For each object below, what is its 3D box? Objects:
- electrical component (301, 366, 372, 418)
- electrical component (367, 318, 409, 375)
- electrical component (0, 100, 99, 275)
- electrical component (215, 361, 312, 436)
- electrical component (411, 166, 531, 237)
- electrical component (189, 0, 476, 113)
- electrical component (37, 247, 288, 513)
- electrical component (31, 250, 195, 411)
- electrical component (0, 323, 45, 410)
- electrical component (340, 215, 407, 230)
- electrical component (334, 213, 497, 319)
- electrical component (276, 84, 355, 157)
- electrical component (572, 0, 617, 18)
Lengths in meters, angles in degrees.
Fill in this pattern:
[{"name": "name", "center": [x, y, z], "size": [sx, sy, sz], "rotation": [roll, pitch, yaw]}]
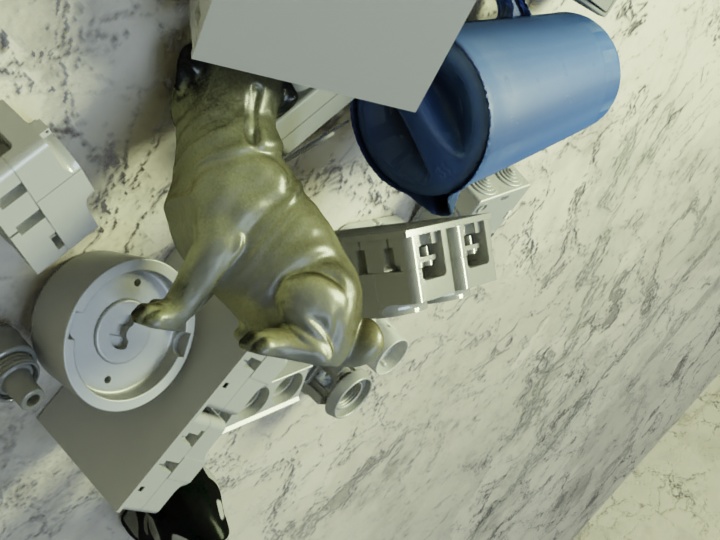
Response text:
[{"name": "electrical component", "center": [-0.025, 0.111, 1.076], "size": [0.058, 0.057, 0.078], "rotation": [-56, 152, 11]}, {"name": "electrical component", "center": [0.000, 0.055, 1.021], "size": [0.044, 0.077, 0.079], "rotation": [-48, 152, -2]}, {"name": "electrical component", "center": [-0.196, -0.050, 0.631], "size": [0.056, 0.050, 0.089], "rotation": [-41, 152, -16]}, {"name": "electrical component", "center": [-0.110, 0.097, 0.927], "size": [0.121, 0.063, 0.078], "rotation": [-18, 139, -45]}, {"name": "electrical component", "center": [0.108, -0.063, 1.046], "size": [0.100, 0.048, 0.099], "rotation": [-20, 154, -43]}, {"name": "electrical component", "center": [-0.020, -0.164, 0.657], "size": [0.150, 0.061, 0.089], "rotation": [10, 133, -22]}, {"name": "electrical component", "center": [-0.140, 0.079, 0.815], "size": [0.186, 0.105, 0.060], "rotation": [-51, 152, 2]}, {"name": "electrical component", "center": [-0.176, 0.038, 0.749], "size": [0.108, 0.060, 0.108], "rotation": [-20, 118, -44]}, {"name": "electrical component", "center": [-0.232, 0.067, 0.710], "size": [0.043, 0.062, 0.043], "rotation": [-36, 149, -25]}, {"name": "electrical component", "center": [0.022, -0.009, 0.993], "size": [0.095, 0.059, 0.053], "rotation": [-13, 136, -49]}, {"name": "electrical component", "center": [0.000, 0.000, 0.839], "size": [0.105, 0.186, 0.060], "rotation": [-14, 97, -48]}, {"name": "electrical component", "center": [-0.045, -0.137, 0.748], "size": [0.083, 0.047, 0.075], "rotation": [-42, 151, -15]}, {"name": "electrical component", "center": [0.196, -0.265, 0.930], "size": [0.096, 0.061, 0.061], "rotation": [5, 121, -58]}]
